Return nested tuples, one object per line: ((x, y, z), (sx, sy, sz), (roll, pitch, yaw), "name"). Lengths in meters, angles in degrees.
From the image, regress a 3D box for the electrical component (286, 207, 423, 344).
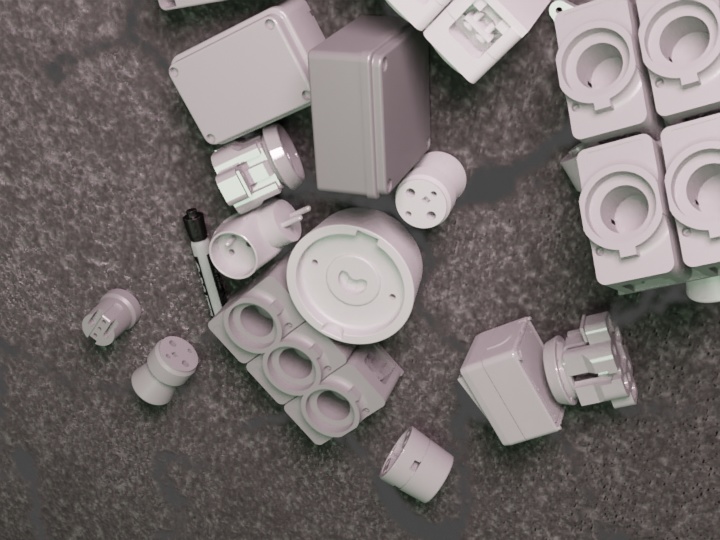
((0.000, 0.000, 0.890), (0.108, 0.060, 0.108), (8, 118, 15), "electrical component")

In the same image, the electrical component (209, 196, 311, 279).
((-0.076, -0.034, 0.891), (0.079, 0.077, 0.043), (-22, 107, 29), "electrical component")

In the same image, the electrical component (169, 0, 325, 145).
((-0.083, -0.154, 0.841), (0.113, 0.057, 0.078), (-19, 108, 28), "electrical component")

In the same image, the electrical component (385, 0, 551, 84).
((0.051, -0.208, 0.742), (0.150, 0.089, 0.062), (44, 123, -6), "electrical component")

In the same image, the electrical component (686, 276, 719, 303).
((0.237, -0.012, 0.727), (0.045, 0.045, 0.055), (-13, 111, 26), "electrical component")

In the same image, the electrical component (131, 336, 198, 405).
((-0.185, 0.095, 1.022), (0.045, 0.045, 0.055), (40, 123, -3), "electrical component")

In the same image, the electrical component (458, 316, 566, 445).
((0.130, 0.099, 0.893), (0.061, 0.061, 0.096), (-23, 107, 29), "electrical component")

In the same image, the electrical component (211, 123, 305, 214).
((-0.081, -0.084, 0.873), (0.057, 0.078, 0.058), (-23, 108, 10), "electrical component")

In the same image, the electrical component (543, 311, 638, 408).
((0.183, 0.077, 0.865), (0.057, 0.058, 0.078), (-16, 110, 24), "electrical component")

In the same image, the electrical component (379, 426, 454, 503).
((0.052, 0.177, 0.971), (0.047, 0.055, 0.055), (33, 123, -3), "electrical component")

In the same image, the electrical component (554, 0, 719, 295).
((0.194, -0.088, 0.689), (0.105, 0.060, 0.186), (-13, 76, 28), "electrical component")

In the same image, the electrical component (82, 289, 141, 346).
((-0.235, 0.045, 1.013), (0.040, 0.046, 0.040), (9, 120, 16), "electrical component")

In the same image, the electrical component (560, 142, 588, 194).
((0.179, -0.065, 0.800), (0.044, 0.044, 0.065), (-28, 100, 30), "electrical component")

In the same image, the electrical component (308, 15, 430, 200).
((0.009, -0.123, 0.793), (0.056, 0.108, 0.108), (8, 119, 20), "electrical component")

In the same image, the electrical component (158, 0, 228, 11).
((-0.106, -0.257, 0.796), (0.109, 0.056, 0.108), (-3, 115, 22), "electrical component")

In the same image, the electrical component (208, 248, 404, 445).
((-0.049, 0.071, 0.947), (0.089, 0.061, 0.150), (-36, 100, 32), "electrical component")

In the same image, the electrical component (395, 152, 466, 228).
((0.055, -0.062, 0.839), (0.045, 0.055, 0.045), (9, 120, 16), "electrical component")
